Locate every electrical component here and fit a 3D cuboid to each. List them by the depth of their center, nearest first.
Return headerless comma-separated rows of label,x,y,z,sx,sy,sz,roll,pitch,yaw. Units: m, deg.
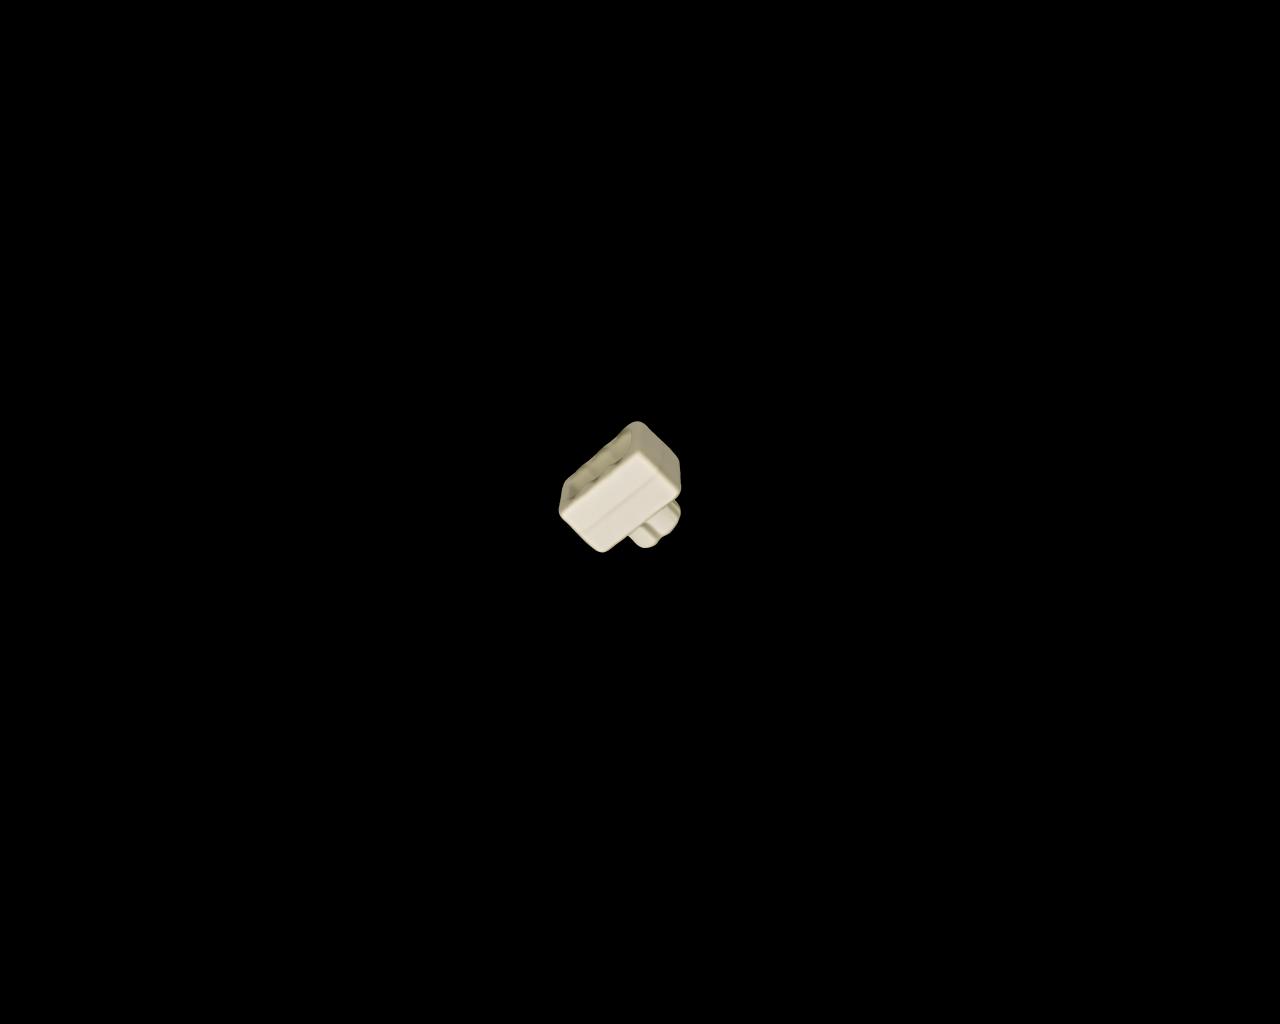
electrical component,0.001,-0.003,0.650,0.065,0.076,0.047,-38,22,18
